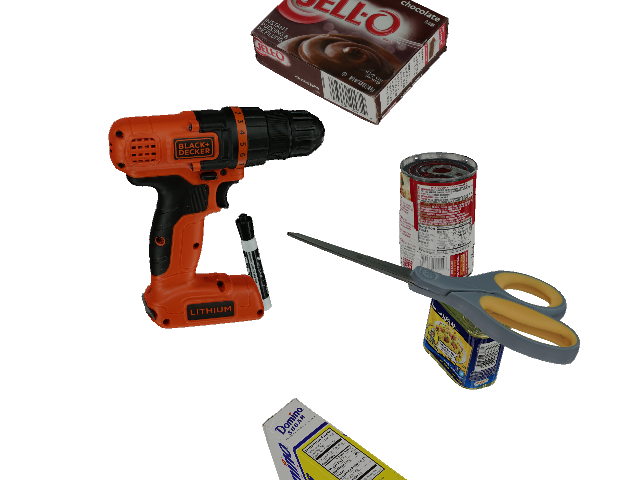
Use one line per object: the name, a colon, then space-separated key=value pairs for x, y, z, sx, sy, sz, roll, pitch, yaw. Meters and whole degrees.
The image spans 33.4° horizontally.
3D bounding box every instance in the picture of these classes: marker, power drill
marker: x=-0.075 y=0.024 z=1.200 sx=0.020 sy=0.121 sz=0.020 roll=-9 pitch=28 yaw=5
power drill: x=-0.086 y=-0.023 z=0.922 sx=0.184 sy=0.188 sz=0.057 roll=-5 pitch=19 yaw=-15

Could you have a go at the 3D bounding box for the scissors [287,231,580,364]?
scissors: x=0.084 y=0.024 z=0.721 sx=0.202 sy=0.016 sz=0.096 roll=27 pitch=29 yaw=15

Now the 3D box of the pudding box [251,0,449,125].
pudding box: x=0.021 y=-0.144 z=0.765 sx=0.114 sy=0.090 sz=0.039 roll=32 pitch=-24 yaw=21

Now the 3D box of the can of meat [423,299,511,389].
can of meat: x=0.160 y=0.103 z=1.180 sx=0.057 sy=0.084 sz=0.102 roll=-13 pitch=39 yaw=-26

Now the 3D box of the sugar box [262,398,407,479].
sugar box: x=0.030 y=0.207 z=0.851 sx=0.048 sy=0.093 sz=0.176 roll=-37 pitch=43 yaw=-28

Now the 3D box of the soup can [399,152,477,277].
soup can: x=0.105 y=-0.020 z=0.954 sx=0.068 sy=0.102 sz=0.068 roll=-2 pitch=24 yaw=1
